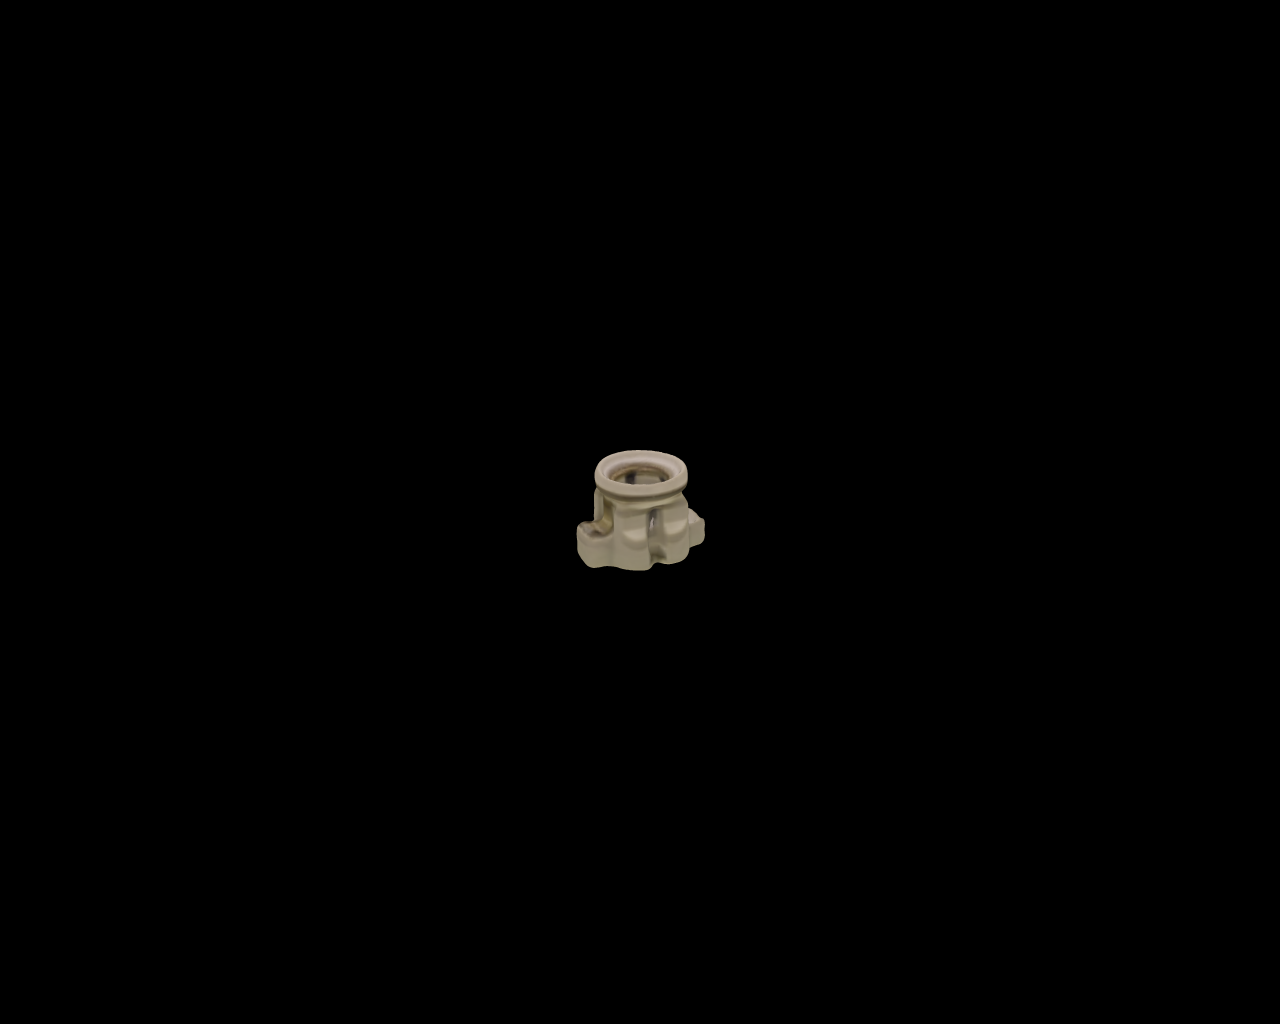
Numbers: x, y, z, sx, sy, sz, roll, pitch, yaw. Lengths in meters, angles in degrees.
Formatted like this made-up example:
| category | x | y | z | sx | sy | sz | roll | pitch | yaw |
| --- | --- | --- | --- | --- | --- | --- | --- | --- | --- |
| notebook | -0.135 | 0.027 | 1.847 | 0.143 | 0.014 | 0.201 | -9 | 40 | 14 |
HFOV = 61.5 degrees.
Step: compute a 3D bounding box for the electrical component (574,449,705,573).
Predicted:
| category | x | y | z | sx | sy | sz | roll | pitch | yaw |
| --- | --- | --- | --- | --- | --- | --- | --- | --- | --- |
| electrical component | 0.001 | -0.003 | 0.650 | 0.078 | 0.056 | 0.058 | -10 | 28 | -20 |
